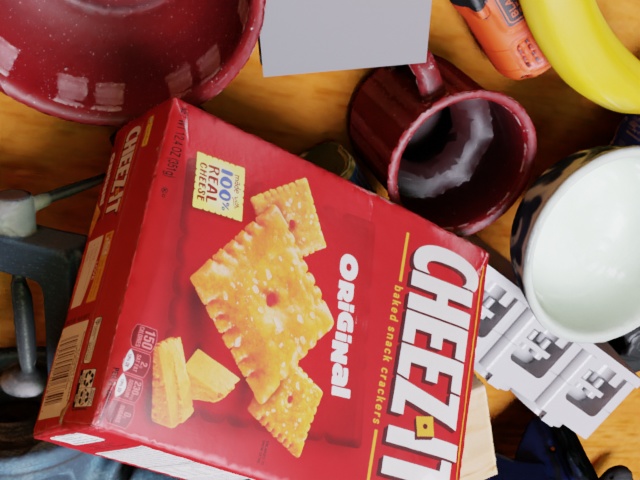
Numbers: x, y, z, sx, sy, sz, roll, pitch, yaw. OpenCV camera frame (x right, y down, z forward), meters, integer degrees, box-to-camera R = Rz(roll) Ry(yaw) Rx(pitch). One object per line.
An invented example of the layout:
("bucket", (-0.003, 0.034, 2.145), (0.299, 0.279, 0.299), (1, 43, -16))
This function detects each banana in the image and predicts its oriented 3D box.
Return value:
("banana", (0.144, -0.131, 0.582), (0.069, 0.037, 0.197), (-28, 131, 1))

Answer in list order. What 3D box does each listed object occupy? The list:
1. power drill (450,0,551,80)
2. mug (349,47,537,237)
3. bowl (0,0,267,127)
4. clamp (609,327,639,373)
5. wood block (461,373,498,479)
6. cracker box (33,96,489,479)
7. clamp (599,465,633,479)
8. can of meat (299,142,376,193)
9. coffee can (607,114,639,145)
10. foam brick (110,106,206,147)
("power drill", (0.136, -0.204, 0.589), (0.188, 0.057, 0.184), (-37, 130, 5))
("mug", (0.063, -0.069, 0.623), (0.093, 0.081, 0.117), (-29, 126, -4))
("bowl", (-0.105, -0.134, 0.510), (0.162, 0.055, 0.162), (1, 133, 1))
("clamp", (0.239, 0.060, 0.801), (0.209, 0.036, 0.165), (-5, 121, -17))
("wood block", (0.004, 0.142, 0.720), (0.206, 0.091, 0.090), (-21, 126, -10))
("cracker box", (-0.017, 0.047, 0.545), (0.213, 0.072, 0.164), (24, 66, -29))
("clamp", (0.209, 0.257, 0.907), (0.171, 0.039, 0.120), (-28, 126, -5))
("can of meat", (-0.004, 0.001, 0.653), (0.102, 0.057, 0.084), (-36, 124, 0))
("coffee can", (0.228, -0.030, 0.703), (0.102, 0.103, 0.140), (16, 112, -30))
("foam brick", (-0.070, -0.039, 0.603), (0.053, 0.051, 0.078), (-40, 126, 4))
